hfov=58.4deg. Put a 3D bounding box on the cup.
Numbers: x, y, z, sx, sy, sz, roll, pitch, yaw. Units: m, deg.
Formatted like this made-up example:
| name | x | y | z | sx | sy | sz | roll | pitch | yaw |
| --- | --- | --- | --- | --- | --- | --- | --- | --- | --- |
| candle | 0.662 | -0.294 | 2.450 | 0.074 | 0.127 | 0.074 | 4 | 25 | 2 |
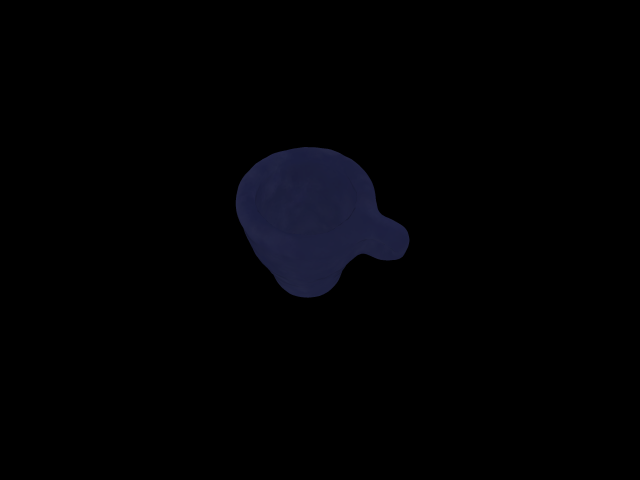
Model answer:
| name | x | y | z | sx | sy | sz | roll | pitch | yaw |
| --- | --- | --- | --- | --- | --- | --- | --- | --- | --- |
| cup | 0.004 | 0.001 | 0.400 | 0.117 | 0.095 | 0.092 | 21 | 56 | 15 |
